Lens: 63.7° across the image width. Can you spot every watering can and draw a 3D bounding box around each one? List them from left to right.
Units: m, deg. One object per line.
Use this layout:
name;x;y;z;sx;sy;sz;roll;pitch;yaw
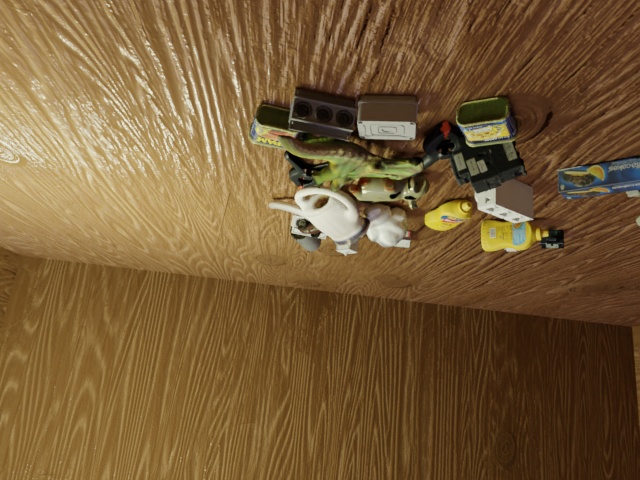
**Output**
watering can;0.005;-0.077;1.539;0.221;0.106;0.346;42;154;-26

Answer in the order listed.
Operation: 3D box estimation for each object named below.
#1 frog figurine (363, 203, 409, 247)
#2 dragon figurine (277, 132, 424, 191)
frog figurine;0.201;-0.055;1.572;0.137;0.125;0.156;-28;151;1
dragon figurine;0.095;-0.172;1.079;0.242;0.122;0.410;1;-179;20
